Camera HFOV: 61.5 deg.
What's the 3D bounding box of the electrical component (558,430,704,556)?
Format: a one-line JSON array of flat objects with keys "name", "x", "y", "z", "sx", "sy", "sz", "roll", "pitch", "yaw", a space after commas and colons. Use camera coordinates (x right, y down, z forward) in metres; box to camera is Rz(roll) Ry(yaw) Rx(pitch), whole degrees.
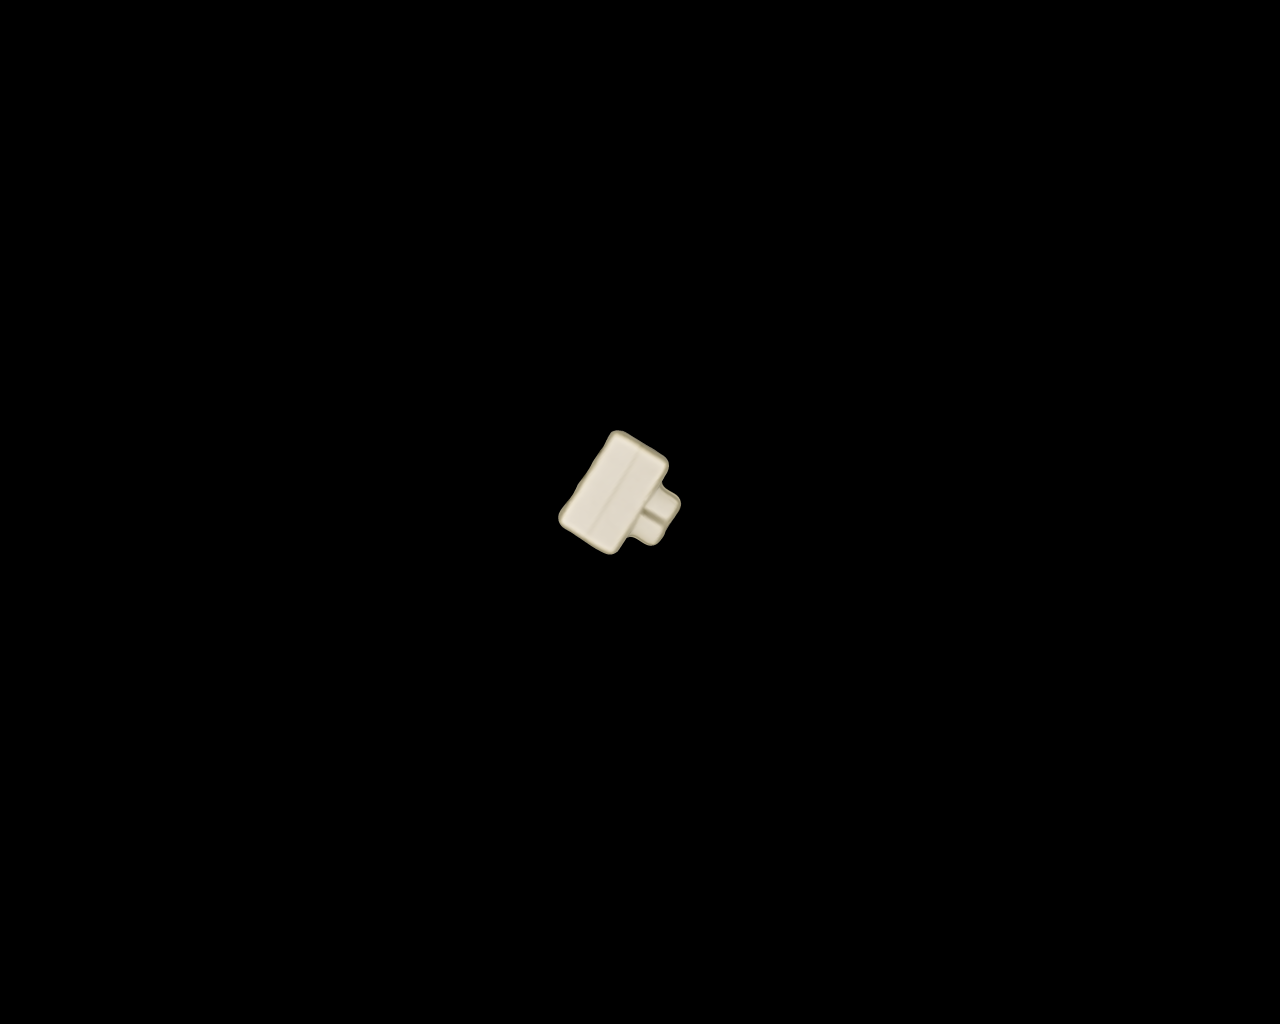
[{"name": "electrical component", "x": 0.001, "y": -0.003, "z": 0.650, "sx": 0.077, "sy": 0.065, "sz": 0.047, "roll": 32, "pitch": 4, "yaw": -2}]
